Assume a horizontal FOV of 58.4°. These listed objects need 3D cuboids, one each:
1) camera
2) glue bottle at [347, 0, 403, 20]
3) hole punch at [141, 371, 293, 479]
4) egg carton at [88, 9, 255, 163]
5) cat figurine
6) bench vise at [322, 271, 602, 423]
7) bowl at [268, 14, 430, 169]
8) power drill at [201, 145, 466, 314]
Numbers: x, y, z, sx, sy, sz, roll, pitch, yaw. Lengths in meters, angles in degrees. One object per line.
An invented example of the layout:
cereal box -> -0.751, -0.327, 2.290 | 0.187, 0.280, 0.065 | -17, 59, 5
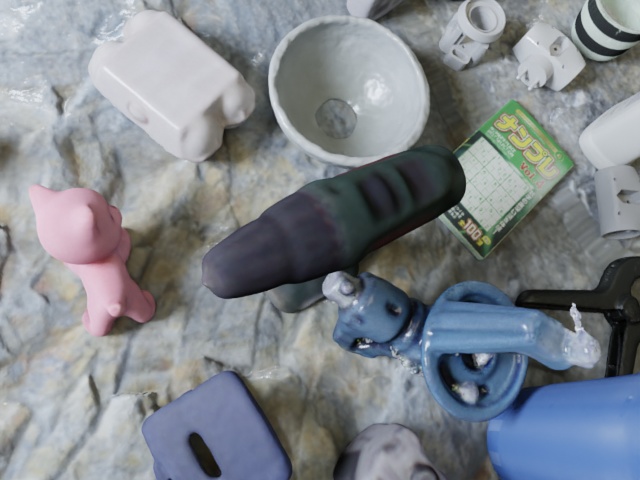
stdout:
camera -> 0.062, 0.252, 0.486 | 0.137, 0.100, 0.143 | -39, 87, -19
glue bottle -> 0.082, -0.300, 0.598 | 0.078, 0.173, 0.037 | -37, 86, -19
hole punch -> -0.087, 0.175, 0.475 | 0.101, 0.091, 0.108 | -31, 84, -19
egg carton -> -0.144, -0.149, 0.559 | 0.150, 0.069, 0.107 | 39, 70, -1
cat figurine -> -0.190, 0.012, 0.480 | 0.067, 0.117, 0.128 | -24, 82, -18
bench vise -> 0.105, 0.087, 0.476 | 0.207, 0.219, 0.121 | 8, 74, -11
bowl -> 0.024, -0.141, 0.594 | 0.168, 0.074, 0.167 | 3, 75, -12
power drill -> 0.004, 0.002, 0.481 | 0.230, 0.208, 0.075 | -28, 83, -18
